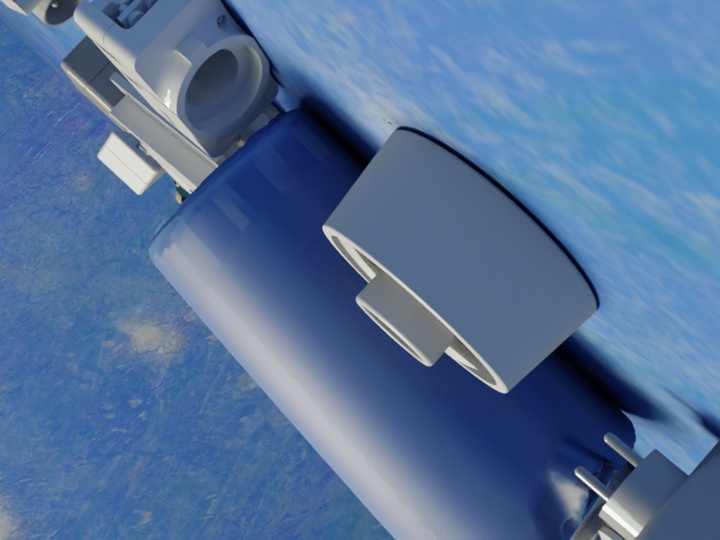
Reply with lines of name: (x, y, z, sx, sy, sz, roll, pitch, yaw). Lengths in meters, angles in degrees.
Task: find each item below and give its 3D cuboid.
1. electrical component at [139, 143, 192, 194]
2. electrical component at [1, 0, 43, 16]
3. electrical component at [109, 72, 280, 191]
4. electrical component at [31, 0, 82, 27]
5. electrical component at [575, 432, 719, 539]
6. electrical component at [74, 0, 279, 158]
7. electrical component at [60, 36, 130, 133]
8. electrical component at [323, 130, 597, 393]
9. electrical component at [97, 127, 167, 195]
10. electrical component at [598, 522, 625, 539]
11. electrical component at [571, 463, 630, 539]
electrical component: (-0.111, -0.081, 0.816, 0.062, 0.061, 0.096, 40, 174, 20)
electrical component: (-0.199, -0.188, 0.627, 0.050, 0.055, 0.089, 45, 174, -29)
electrical component: (-0.087, -0.079, 0.642, 0.121, 0.063, 0.078, 38, 173, 39)
electrical component: (-0.233, -0.213, 0.752, 0.081, 0.043, 0.043, 42, 175, 6)
electrical component: (0.125, 0.100, 0.439, 0.079, 0.077, 0.044, 40, 175, 22)
electrical component: (-0.081, -0.099, 0.508, 0.056, 0.050, 0.089, 40, 174, 28)
electrical component: (-0.159, -0.137, 0.719, 0.061, 0.061, 0.096, 43, 175, -9)
electrical component: (0.033, 0.003, 0.429, 0.108, 0.060, 0.108, 42, 175, 5)
electrical component: (-0.157, -0.115, 0.866, 0.047, 0.083, 0.076, 43, 136, -5)
electrical component: (0.197, 0.179, 0.687, 0.080, 0.051, 0.080, 42, 175, 5)
electrical component: (0.131, 0.148, 0.714, 0.062, 0.089, 0.150, 39, 174, 31)
